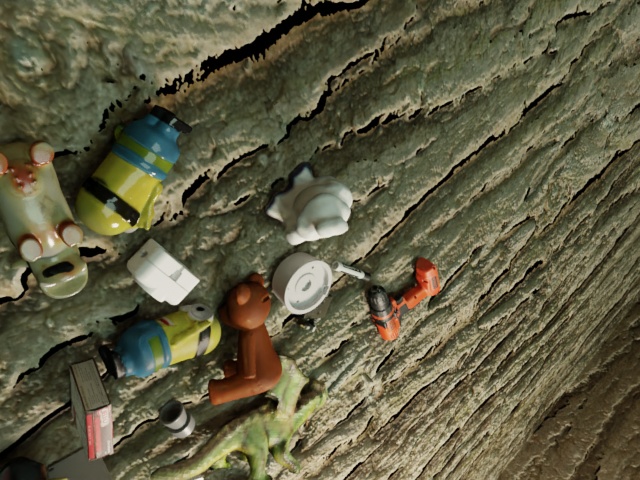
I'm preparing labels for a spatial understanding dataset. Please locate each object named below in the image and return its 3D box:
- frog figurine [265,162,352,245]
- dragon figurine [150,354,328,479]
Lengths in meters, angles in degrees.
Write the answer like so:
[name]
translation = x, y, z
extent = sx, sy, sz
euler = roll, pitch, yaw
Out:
[frog figurine]
translation = 0.003, -0.043, 0.855
extent = 0.139, 0.161, 0.120
euler = -35, 133, -23
[dragon figurine]
translation = -0.119, 0.339, 1.011
extent = 0.407, 0.122, 0.244
euler = 20, 84, -50
